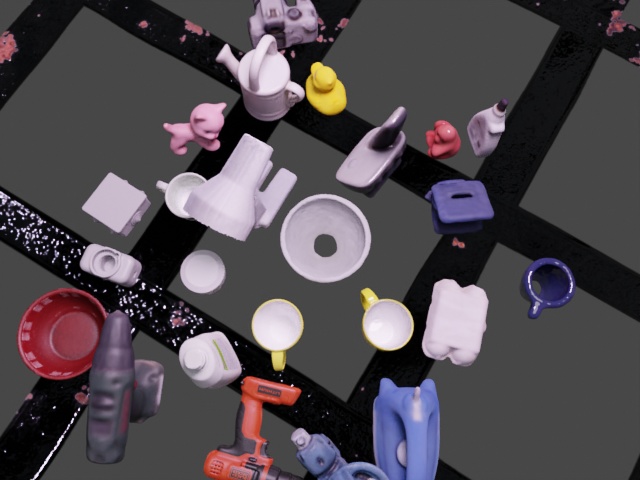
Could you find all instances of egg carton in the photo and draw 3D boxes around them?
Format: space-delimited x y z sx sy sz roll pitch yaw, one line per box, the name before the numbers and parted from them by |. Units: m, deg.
egg carton | 0.248 0.151 1.048 0.107 0.069 0.150 13 76 2

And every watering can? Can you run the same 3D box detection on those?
watering can | -0.114 -0.315 1.091 0.173 0.194 0.101 4 76 0

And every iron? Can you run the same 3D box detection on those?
iron | 0.154 0.364 0.957 0.118 0.141 0.258 1 76 -1

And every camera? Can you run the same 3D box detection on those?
camera | -0.084 -0.480 1.180 0.143 0.101 0.137 -10 76 -3

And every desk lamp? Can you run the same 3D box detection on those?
desk lamp | -0.138 -0.088 1.024 0.118 0.213 0.203 29 77 6

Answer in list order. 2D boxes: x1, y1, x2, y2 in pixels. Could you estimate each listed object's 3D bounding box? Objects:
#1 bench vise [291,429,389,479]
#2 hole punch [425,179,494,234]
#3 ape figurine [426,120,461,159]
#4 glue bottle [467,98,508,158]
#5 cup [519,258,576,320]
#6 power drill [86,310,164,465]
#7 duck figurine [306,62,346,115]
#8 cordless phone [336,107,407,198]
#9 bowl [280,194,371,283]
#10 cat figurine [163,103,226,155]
bench vise | 0.027 0.397 0.905 0.207 0.220 0.121 27 77 6
hole punch | 0.264 -0.069 1.091 0.108 0.091 0.101 -6 76 -2
ape figurine | 0.242 -0.200 1.123 0.076 0.092 0.078 33 78 7
glue bottle | 0.325 -0.222 1.088 0.037 0.173 0.078 -12 76 -4
cup | 0.401 0.098 1.051 0.091 0.095 0.118 28 77 6
power drill | -0.322 0.241 0.942 0.075 0.208 0.230 3 76 0
duck figurine | 0.013 -0.308 1.147 0.077 0.086 0.104 -29 78 -8
cordless phone | 0.101 -0.168 1.064 0.094 0.185 0.148 34 78 7
bowl | 0.010 0.004 1.076 0.167 0.075 0.167 0 76 -1
cat figurine | -0.238 -0.221 1.104 0.128 0.118 0.067 -10 76 -3
